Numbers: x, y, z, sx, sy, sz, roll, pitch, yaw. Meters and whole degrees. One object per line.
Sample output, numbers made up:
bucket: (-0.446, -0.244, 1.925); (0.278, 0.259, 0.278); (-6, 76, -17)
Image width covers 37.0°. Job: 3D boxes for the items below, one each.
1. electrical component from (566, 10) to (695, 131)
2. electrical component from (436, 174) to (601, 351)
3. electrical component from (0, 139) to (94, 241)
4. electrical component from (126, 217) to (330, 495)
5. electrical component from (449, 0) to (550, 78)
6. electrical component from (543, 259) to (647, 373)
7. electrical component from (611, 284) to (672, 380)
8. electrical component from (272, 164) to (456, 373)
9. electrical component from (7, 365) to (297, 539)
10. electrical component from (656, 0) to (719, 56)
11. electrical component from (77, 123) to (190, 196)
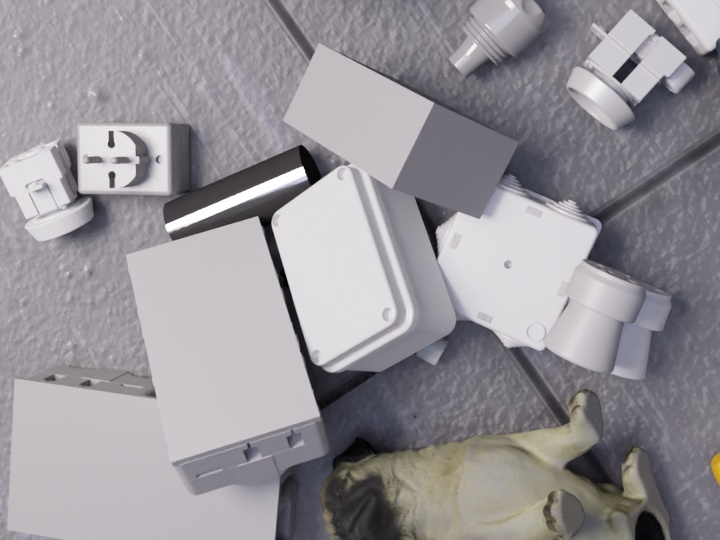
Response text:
electrical component: (0.159, -0.119, 0.654); (0.066, 0.048, 0.055); (42, 95, 4)
electrical component: (0.095, -0.006, 0.677); (0.100, 0.048, 0.099); (24, 101, 7)
electrical component: (-0.211, -0.053, 0.728); (0.048, 0.066, 0.055); (-21, 108, 0)
electrical component: (-0.083, 0.053, 0.671); (0.089, 0.061, 0.150); (-17, 57, -5)
electrical component: (0.083, -0.147, 0.666); (0.062, 0.043, 0.043); (-44, 87, 14)
electrical component: (0.139, 0.027, 0.633); (0.045, 0.045, 0.055); (23, 101, 7)
electrical component: (0.165, 0.035, 0.671); (0.045, 0.045, 0.055); (19, 100, 8)
electrical component: (0.000, 0.000, 0.663); (0.078, 0.057, 0.113); (-32, 64, 33)
electrical component: (-0.137, 0.131, 0.733); (0.186, 0.060, 0.105); (7, 98, 10)
electrical component: (0.210, -0.183, 0.634); (0.076, 0.047, 0.083); (-38, 89, 13)
electrical component: (-0.155, -0.072, 0.703); (0.066, 0.077, 0.047); (2, 97, 11)
